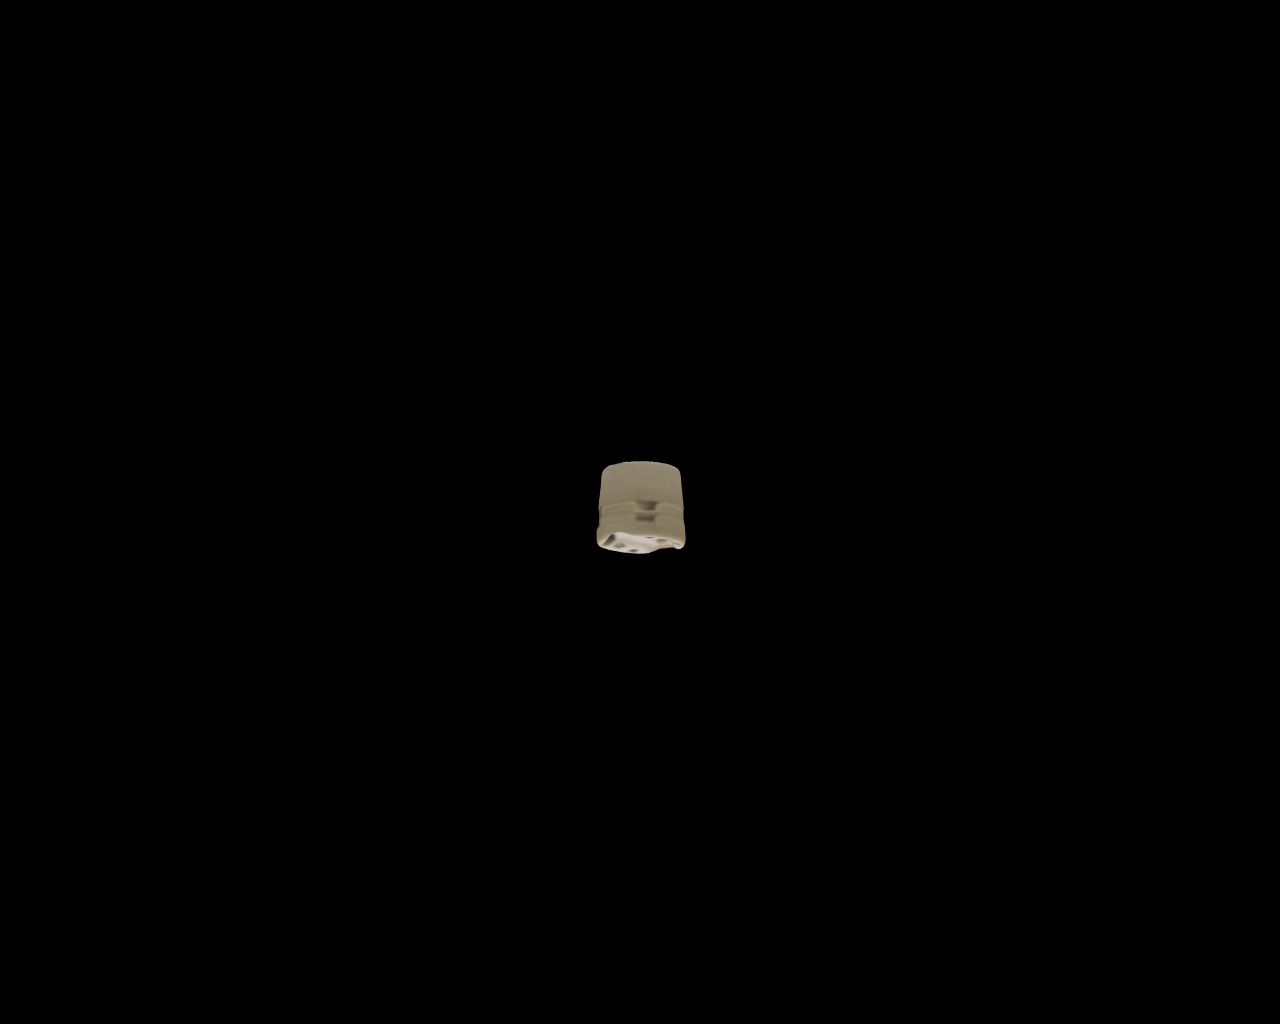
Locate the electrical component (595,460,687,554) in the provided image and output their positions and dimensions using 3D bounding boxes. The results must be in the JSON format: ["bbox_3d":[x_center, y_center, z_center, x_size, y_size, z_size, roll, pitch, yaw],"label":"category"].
[{"bbox_3d":[0.001,-0.003,0.650,0.055,0.047,0.055,0,-14,0],"label":"electrical component"}]
